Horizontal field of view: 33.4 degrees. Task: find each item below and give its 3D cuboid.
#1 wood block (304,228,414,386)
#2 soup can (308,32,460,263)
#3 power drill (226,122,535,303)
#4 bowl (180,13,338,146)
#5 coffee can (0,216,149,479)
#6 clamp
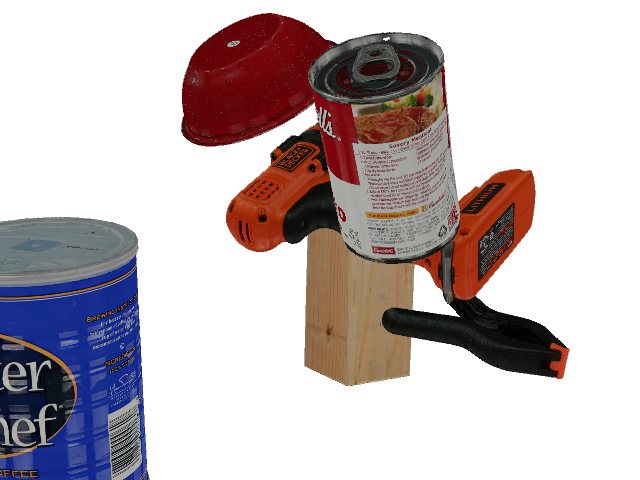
[{"bbox_3d":[0.043,0.045,1.184,0.090,0.206,0.091,-5,12,-34],"label":"wood block"},{"bbox_3d":[0.036,-0.047,0.555,0.068,0.102,0.068,-8,36,6],"label":"soup can"},{"bbox_3d":[0.053,-0.036,0.762,0.188,0.057,0.184,17,44,31],"label":"power drill"},{"bbox_3d":[-0.063,-0.153,0.941,0.162,0.055,0.162,-21,32,14],"label":"bowl"},{"bbox_3d":[-0.144,0.068,0.559,0.103,0.140,0.103,0,16,0],"label":"coffee can"},{"bbox_3d":[0.157,0.081,1.005,0.172,0.039,0.120,20,32,25],"label":"clamp"}]
